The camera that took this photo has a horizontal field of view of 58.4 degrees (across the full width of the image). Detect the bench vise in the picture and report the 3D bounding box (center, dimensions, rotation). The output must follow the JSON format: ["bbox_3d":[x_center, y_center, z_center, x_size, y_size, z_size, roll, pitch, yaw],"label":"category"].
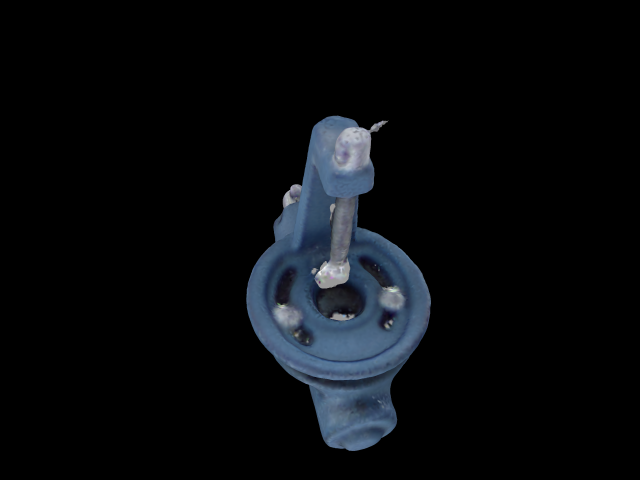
[{"bbox_3d":[-0.007,0.005,0.395,0.122,0.220,0.206,-19,39,-25],"label":"bench vise"}]
